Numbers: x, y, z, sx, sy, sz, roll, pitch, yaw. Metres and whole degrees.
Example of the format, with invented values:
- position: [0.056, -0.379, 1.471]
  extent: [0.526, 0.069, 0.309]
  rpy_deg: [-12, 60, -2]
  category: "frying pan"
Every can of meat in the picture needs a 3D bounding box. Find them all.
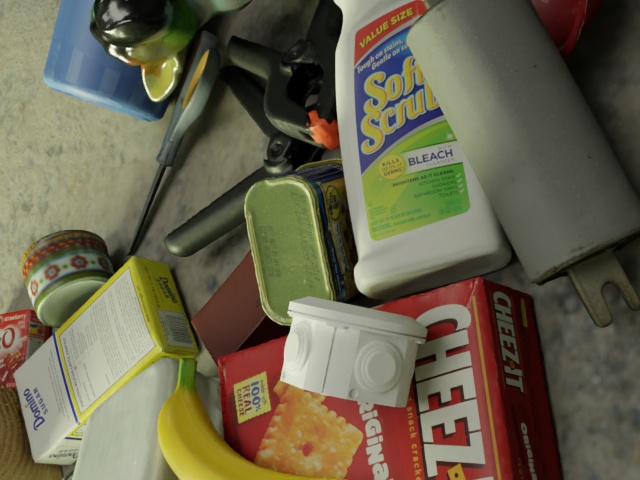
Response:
- position: [-0.005, 0.001, 0.712]
  extent: [0.058, 0.083, 0.102]
  rpy_deg: [-9, 96, 24]
  category: "can of meat"

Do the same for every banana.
- position: [-0.046, 0.141, 0.663]
  extent: [0.198, 0.037, 0.069]
  rpy_deg: [27, 97, 41]
  category: "banana"

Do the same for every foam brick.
- position: [-0.044, 0.054, 0.778]
  extent: [0.078, 0.051, 0.053]
  rpy_deg: [-48, 52, 19]
  category: "foam brick"

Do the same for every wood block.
- position: [-0.333, 0.214, 0.952]
  extent: [0.206, 0.090, 0.090]
  rpy_deg: [-34, 57, 28]
  category: "wood block"

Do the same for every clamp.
- position: [-0.024, -0.070, 0.807]
  extent: [0.210, 0.036, 0.164]
  rpy_deg: [-5, 68, 37]
  category: "clamp"
- position: [-0.018, -0.126, 0.790]
  extent: [0.120, 0.039, 0.171]
  rpy_deg: [-30, 41, 28]
  category: "clamp"

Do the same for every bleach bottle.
- position: [0.049, -0.094, 0.702]
  extent: [0.103, 0.068, 0.251]
  rpy_deg: [-16, 73, 12]
  category: "bleach bottle"

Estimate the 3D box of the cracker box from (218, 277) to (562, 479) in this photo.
- position: [0.036, 0.131, 0.671]
  extent: [0.214, 0.072, 0.164]
  rpy_deg: [-21, 65, 34]
  category: "cracker box"

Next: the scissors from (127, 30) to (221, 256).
- position: [-0.120, -0.079, 0.885]
  extent: [0.096, 0.016, 0.202]
  rpy_deg: [13, 84, 71]
  category: "scissors"

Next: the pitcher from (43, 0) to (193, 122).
- position: [-0.156, -0.232, 0.915]
  extent: [0.145, 0.149, 0.243]
  rpy_deg: [19, 93, 1]
  category: "pitcher"

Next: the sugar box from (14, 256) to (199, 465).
- position: [-0.181, 0.103, 0.886]
  extent: [0.176, 0.048, 0.093]
  rpy_deg: [-42, 54, 28]
  category: "sugar box"

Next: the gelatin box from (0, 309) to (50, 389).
- position: [-0.289, 0.106, 0.987]
  extent: [0.089, 0.030, 0.073]
  rpy_deg: [-10, 71, 38]
  category: "gelatin box"

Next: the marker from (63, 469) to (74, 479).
- position: [-0.177, 0.175, 0.877]
  extent: [0.121, 0.020, 0.020]
  rpy_deg: [-45, 53, 21]
  category: "marker"

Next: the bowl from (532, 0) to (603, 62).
- position: [0.132, -0.187, 0.664]
  extent: [0.162, 0.055, 0.162]
  rpy_deg: [52, 156, 34]
  category: "bowl"
